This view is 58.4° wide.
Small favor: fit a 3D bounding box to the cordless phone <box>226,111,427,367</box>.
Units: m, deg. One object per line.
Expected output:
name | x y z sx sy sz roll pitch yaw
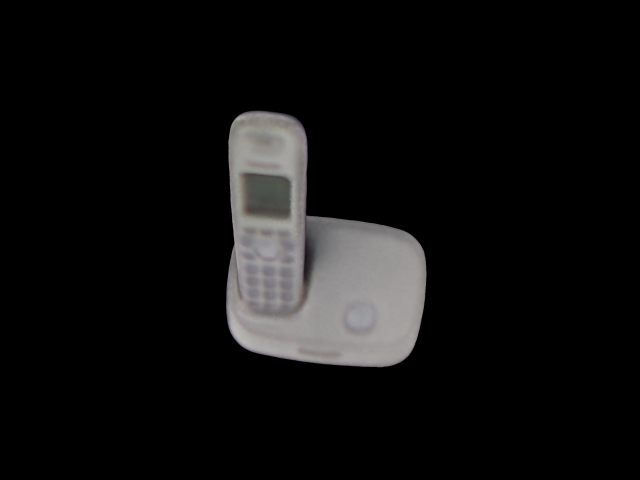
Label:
cordless phone | 0.004 0.001 0.400 0.147 0.185 0.094 4 43 5
